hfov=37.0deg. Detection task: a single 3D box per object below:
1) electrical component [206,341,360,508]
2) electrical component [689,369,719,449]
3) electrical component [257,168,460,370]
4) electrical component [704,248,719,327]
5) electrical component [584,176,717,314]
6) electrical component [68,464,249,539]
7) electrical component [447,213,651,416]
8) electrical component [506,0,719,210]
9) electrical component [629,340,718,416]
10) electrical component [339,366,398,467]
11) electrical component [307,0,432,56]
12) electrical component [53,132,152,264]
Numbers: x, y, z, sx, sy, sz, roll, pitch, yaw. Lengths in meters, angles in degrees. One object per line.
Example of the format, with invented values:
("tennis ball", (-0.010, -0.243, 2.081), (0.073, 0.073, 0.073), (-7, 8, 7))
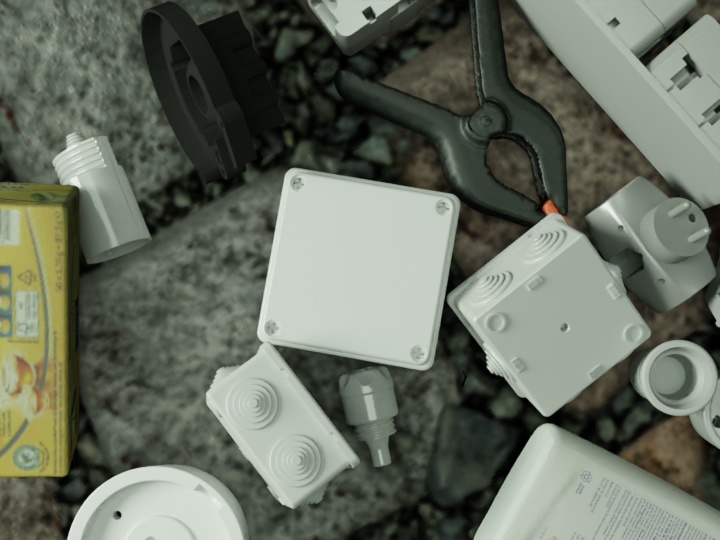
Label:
("electrical component", (-0.050, 0.096, 0.650), (0.048, 0.099, 0.099), (-37, 86, -13))
("electrical component", (0.234, 0.087, 0.664), (0.055, 0.047, 0.055), (0, 87, 2))
("electrical component", (0.000, 0.000, 0.673), (0.109, 0.056, 0.108), (10, 88, 3))
("electrical component", (0.299, 0.009, 0.649), (0.150, 0.061, 0.089), (18, 107, 3))
("electrical component", (0.186, -0.020, 0.656), (0.043, 0.079, 0.077), (-36, 86, -21))
("electrical component", (-0.120, 0.172, 0.667), (0.108, 0.060, 0.108), (0, 87, 2))
("electrical component", (0.116, 0.028, 0.656), (0.100, 0.048, 0.099), (-38, 109, 0))
("electrical component", (0.177, -0.129, 0.647), (0.060, 0.105, 0.186), (-41, 86, 0))
("electrical component", (0.188, 0.065, 0.657), (0.044, 0.065, 0.044), (0, 87, 3))
("electrical component", (0.008, 0.093, 0.679), (0.035, 0.035, 0.061), (-12, 90, 2))
("electrical component", (0.014, -0.183, 0.681), (0.089, 0.055, 0.050), (-35, 86, 0))
("electrical component", (-0.169, -0.049, 0.688), (0.043, 0.043, 0.081), (-22, 86, 1))
